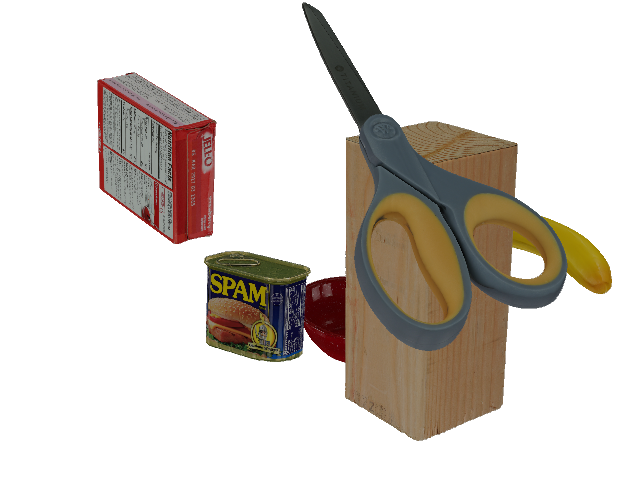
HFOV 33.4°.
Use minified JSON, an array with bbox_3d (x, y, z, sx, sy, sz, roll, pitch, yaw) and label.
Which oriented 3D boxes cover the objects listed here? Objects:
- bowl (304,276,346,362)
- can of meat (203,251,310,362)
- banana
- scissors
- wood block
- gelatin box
[{"bbox_3d":[0.046,0.102,1.279,0.162,0.055,0.162,4,25,-2],"label":"bowl"},{"bbox_3d":[-0.062,0.062,1.006,0.102,0.084,0.057,13,17,34],"label":"can of meat"},{"bbox_3d":[0.209,0.006,1.026,0.069,0.037,0.198,-39,37,-26],"label":"banana"},{"bbox_3d":[0.047,-0.038,0.469,0.096,0.202,0.016,2,-40,-10],"label":"scissors"},{"bbox_3d":[0.079,0.027,0.782,0.090,0.206,0.090,-14,24,-35],"label":"wood block"},{"bbox_3d":[-0.096,-0.049,0.625,0.030,0.073,0.089,-20,37,-36],"label":"gelatin box"}]
